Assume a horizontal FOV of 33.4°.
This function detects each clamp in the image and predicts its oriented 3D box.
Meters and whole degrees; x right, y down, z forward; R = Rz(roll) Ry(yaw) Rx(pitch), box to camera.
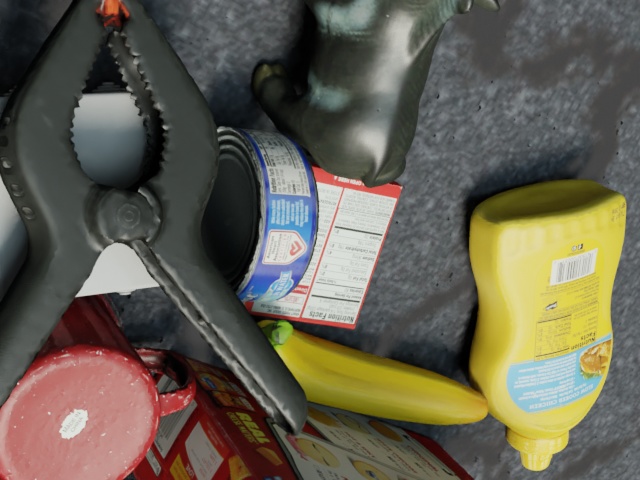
[{"bbox_3d":[-0.076,-0.004,0.451,0.164,0.036,0.210,5,86,-29],"label":"clamp"}]

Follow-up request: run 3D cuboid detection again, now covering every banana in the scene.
[{"bbox_3d":[0.017,0.078,0.603,0.197,0.070,0.037,23,80,-45],"label":"banana"}]

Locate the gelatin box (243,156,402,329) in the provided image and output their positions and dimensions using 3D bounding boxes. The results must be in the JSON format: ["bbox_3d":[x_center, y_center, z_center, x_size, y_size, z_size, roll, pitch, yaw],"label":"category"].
[{"bbox_3d":[-0.004,0.001,0.581,0.073,0.030,0.089,10,106,-33],"label":"gelatin box"}]

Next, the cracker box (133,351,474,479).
[{"bbox_3d":[0.017,0.153,0.576,0.213,0.164,0.072,25,99,-34],"label":"cracker box"}]

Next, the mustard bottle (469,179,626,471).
[{"bbox_3d":[0.139,0.062,0.669,0.096,0.058,0.192,-14,117,-24],"label":"mustard bottle"}]

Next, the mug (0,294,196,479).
[{"bbox_3d":[-0.116,0.071,0.516,0.117,0.082,0.093,3,109,-30],"label":"mug"}]

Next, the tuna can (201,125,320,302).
[{"bbox_3d":[-0.036,-0.012,0.523,0.033,0.086,0.086,3,109,-32],"label":"tuna can"}]
